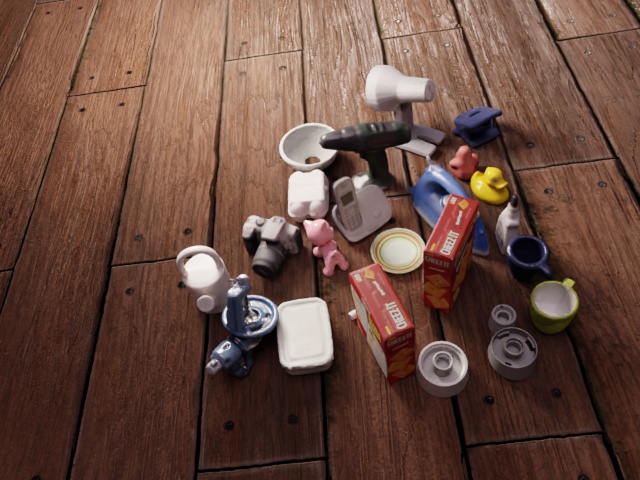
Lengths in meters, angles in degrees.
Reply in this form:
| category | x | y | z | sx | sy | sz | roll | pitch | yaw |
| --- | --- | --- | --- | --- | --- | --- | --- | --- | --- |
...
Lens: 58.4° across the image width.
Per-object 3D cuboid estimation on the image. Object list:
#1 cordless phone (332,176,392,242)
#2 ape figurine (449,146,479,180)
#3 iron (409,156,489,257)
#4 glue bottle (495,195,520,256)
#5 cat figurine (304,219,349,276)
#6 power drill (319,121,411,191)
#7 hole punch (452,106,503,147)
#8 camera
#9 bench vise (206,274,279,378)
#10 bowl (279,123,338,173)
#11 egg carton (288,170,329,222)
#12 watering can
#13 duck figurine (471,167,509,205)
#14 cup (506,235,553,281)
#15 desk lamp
| category | x | y | z | sx | sy | sz | roll | pitch | yaw |
| --- | --- | --- | --- | --- | --- | --- | --- | --- | --- |
| cordless phone | 0.096 | -0.095 | 1.380 | 0.148 | 0.185 | 0.094 | -35 | 56 | -16 |
| ape figurine | 0.373 | -0.206 | 1.477 | 0.077 | 0.092 | 0.076 | -1 | 54 | 8 |
| iron | 0.323 | -0.086 | 1.366 | 0.119 | 0.142 | 0.257 | -29 | 55 | -12 |
| glue bottle | 0.430 | -0.042 | 1.297 | 0.037 | 0.173 | 0.078 | -6 | 53 | 5 |
| cat figurine | 0.012 | 0.005 | 1.361 | 0.067 | 0.118 | 0.127 | -26 | 54 | -10 |
| power drill | 0.119 | -0.212 | 1.448 | 0.229 | 0.209 | 0.075 | -18 | 53 | -4 |
| hole punch | 0.425 | -0.322 | 1.556 | 0.109 | 0.091 | 0.101 | -28 | 55 | -12 |
| camera | -0.130 | 0.014 | 1.387 | 0.143 | 0.101 | 0.137 | 11 | 56 | 16 |
| bench vise | -0.160 | 0.182 | 1.194 | 0.121 | 0.220 | 0.207 | 8 | 55 | 14 |
| bowl | -0.024 | -0.239 | 1.573 | 0.167 | 0.075 | 0.167 | -4 | 53 | 6 |
| egg carton | -0.029 | -0.116 | 1.487 | 0.107 | 0.069 | 0.150 | -6 | 53 | 5 |
| watering can | -0.257 | 0.084 | 1.296 | 0.101 | 0.194 | 0.172 | -31 | 55 | -14 |
| duck figurine | 0.426 | -0.147 | 1.430 | 0.078 | 0.086 | 0.104 | -37 | 57 | -17 |
| cup | 0.464 | 0.058 | 1.268 | 0.092 | 0.095 | 0.117 | -30 | 55 | -13 |
| desk lamp | 0.230 | -0.355 | 1.532 | 0.202 | 0.214 | 0.118 | 24 | 61 | 24 |
